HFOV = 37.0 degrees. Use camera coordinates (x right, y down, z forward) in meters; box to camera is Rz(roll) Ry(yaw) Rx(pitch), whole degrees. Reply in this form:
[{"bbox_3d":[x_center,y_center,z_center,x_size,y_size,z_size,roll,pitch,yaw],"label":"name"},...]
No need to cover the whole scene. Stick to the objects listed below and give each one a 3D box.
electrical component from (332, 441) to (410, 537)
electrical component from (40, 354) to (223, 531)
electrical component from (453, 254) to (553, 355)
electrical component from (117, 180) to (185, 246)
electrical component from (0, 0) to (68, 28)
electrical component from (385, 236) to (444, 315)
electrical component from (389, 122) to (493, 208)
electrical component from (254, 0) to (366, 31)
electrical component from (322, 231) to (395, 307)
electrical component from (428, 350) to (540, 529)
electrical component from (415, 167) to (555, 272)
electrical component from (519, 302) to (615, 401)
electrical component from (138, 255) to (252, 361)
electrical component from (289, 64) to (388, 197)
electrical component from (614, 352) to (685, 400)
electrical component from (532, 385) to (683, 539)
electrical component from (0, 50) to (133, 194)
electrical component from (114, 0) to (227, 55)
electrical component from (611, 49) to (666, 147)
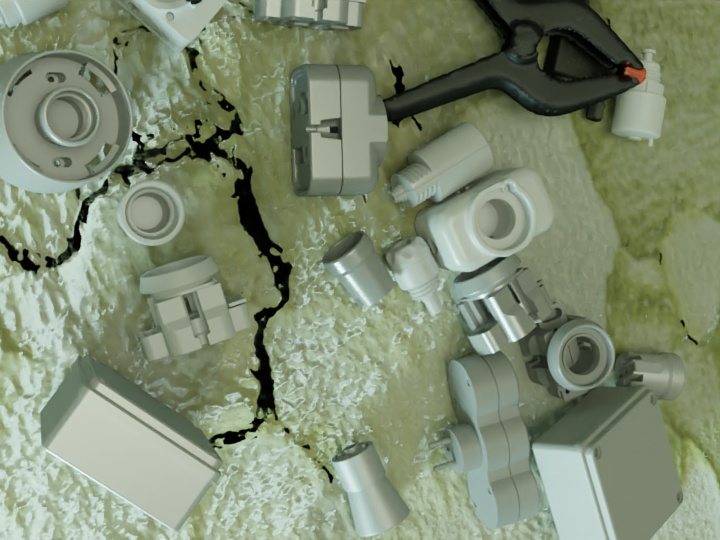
[{"bbox_3d":[0.005,0.165,0.823,0.044,0.044,0.065,-25,95,-16],"label":"electrical component"},{"bbox_3d":[-0.157,0.115,0.730,0.109,0.109,0.056,37,83,-16],"label":"electrical component"},{"bbox_3d":[0.109,0.021,0.841,0.078,0.058,0.057,-36,100,-34],"label":"electrical component"},{"bbox_3d":[-0.149,-0.040,0.749,0.044,0.065,0.044,-1,93,-19],"label":"electrical component"},{"bbox_3d":[-0.236,-0.184,0.727,0.078,0.040,0.040,-31,101,-15],"label":"electrical component"},{"bbox_3d":[0.046,0.006,0.833,0.035,0.035,0.061,-32,105,-15],"label":"electrical component"},{"bbox_3d":[0.058,-0.076,0.829,0.081,0.043,0.043,-32,102,-15],"label":"electrical component"},{"bbox_3d":[-0.036,-0.208,0.785,0.078,0.058,0.057,2,94,-19],"label":"electrical component"},{"bbox_3d":[0.000,0.000,0.815,0.040,0.040,0.046,-41,109,-13],"label":"electrical component"},{"bbox_3d":[0.089,0.137,0.844,0.074,0.052,0.138,-14,97,-18],"label":"electrical component"},{"bbox_3d":[0.099,-0.039,0.836,0.095,0.059,0.053,-28,101,-15],"label":"electrical component"},{"bbox_3d":[0.168,0.067,0.865,0.058,0.057,0.078,-19,98,-17],"label":"electrical component"},{"bbox_3d":[-0.123,0.024,0.765,0.078,0.058,0.057,-19,101,-17],"label":"electrical component"},{"bbox_3d":[-0.016,-0.102,0.797,0.059,0.054,0.095,-3,93,-19],"label":"electrical component"},{"bbox_3d":[0.242,0.087,0.900,0.046,0.040,0.040,7,90,-14],"label":"electrical component"},{"bbox_3d":[0.199,0.162,0.857,0.109,0.056,0.108,-30,107,-42],"label":"electrical component"},{"bbox_3d":[-0.209,-0.103,0.739,0.099,0.064,0.099,-1,92,-33],"label":"electrical component"},{"bbox_3d":[-0.160,-0.254,0.739,0.186,0.060,0.105,40,80,-16],"label":"electrical component"},{"bbox_3d":[0.232,-0.142,0.886,0.040,0.040,0.078,10,89,-19],"label":"electrical component"}]
